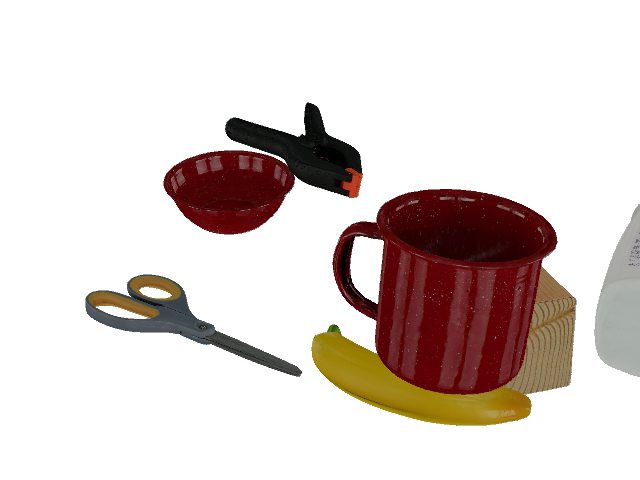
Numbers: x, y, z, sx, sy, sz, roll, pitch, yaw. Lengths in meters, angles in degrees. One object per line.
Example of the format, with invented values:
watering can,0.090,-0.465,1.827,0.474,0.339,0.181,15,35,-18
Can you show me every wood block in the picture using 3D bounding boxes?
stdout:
wood block,0.140,0.049,0.970,0.090,0.090,0.206,-9,26,-13

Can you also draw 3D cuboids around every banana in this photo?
banana,0.059,0.101,0.801,0.198,0.037,0.069,20,37,39

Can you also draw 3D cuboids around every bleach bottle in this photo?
bleach bottle,0.253,0.016,0.723,0.103,0.068,0.250,9,22,21

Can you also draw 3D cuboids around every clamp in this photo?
clamp,-0.022,-0.097,1.137,0.120,0.039,0.172,-15,38,-23

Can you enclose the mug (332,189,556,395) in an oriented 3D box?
mug,0.061,0.025,0.570,0.117,0.081,0.093,13,27,17

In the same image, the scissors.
scissors,-0.101,0.068,0.914,0.202,0.016,0.096,13,26,10

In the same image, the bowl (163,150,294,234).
bowl,-0.113,-0.053,1.325,0.162,0.055,0.162,0,31,0
